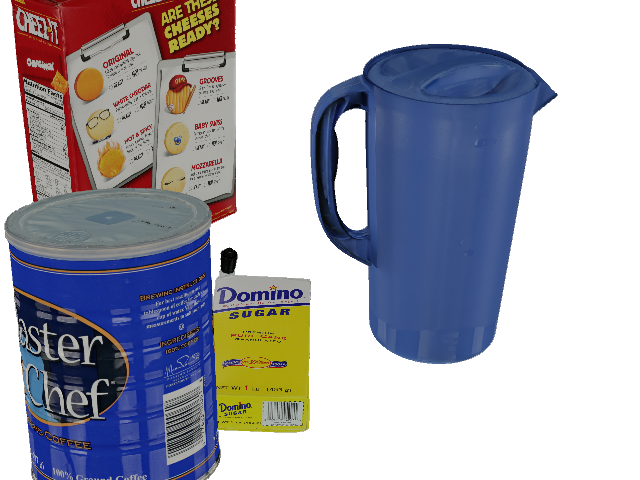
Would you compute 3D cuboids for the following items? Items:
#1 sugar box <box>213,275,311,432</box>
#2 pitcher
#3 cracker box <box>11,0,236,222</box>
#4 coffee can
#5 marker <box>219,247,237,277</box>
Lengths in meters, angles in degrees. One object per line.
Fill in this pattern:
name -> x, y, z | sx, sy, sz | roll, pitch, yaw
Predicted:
sugar box -> -0.055, 0.096, 0.951 | 0.093, 0.048, 0.176 | 2, 34, -2
pitcher -> 0.086, -0.026, 0.853 | 0.149, 0.243, 0.144 | 20, 33, 30
cracker box -> -0.144, -0.099, 0.817 | 0.072, 0.214, 0.163 | 23, 35, 35
coffee can -> -0.105, 0.053, 0.558 | 0.103, 0.140, 0.103 | -1, 18, 0
marker -> -0.107, 0.057, 1.207 | 0.020, 0.121, 0.020 | 6, 38, -5
